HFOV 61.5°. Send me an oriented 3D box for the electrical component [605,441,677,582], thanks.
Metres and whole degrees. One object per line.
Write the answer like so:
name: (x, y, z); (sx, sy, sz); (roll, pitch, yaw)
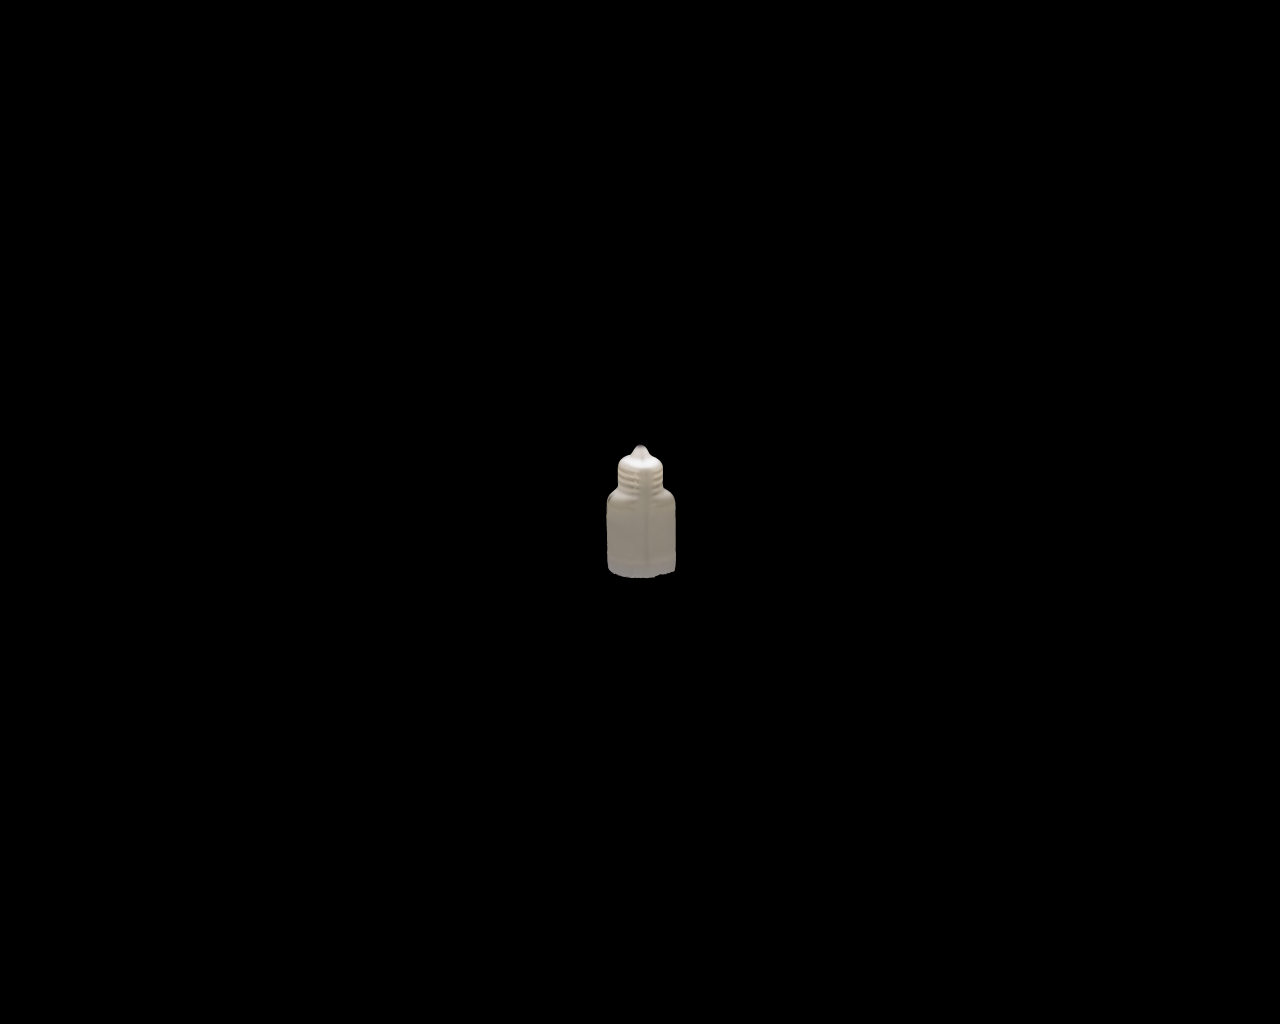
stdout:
electrical component: (0.001, -0.003, 0.650); (0.043, 0.080, 0.043); (0, 15, 0)
